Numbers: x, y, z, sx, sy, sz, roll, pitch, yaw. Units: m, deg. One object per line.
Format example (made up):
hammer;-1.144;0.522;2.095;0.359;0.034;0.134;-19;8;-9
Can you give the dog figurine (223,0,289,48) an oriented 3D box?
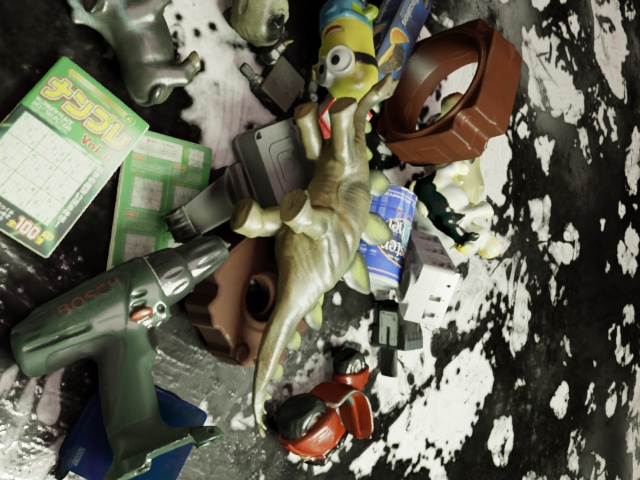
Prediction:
dog figurine;-0.108;-0.348;0.648;0.121;0.172;0.190;-55;163;-74

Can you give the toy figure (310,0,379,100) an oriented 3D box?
toy figure;0.041;-0.282;0.760;0.089;0.082;0.180;9;67;-18

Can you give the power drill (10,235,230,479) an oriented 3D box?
power drill;-0.166;0.113;0.533;0.232;0.086;0.207;-20;77;-21

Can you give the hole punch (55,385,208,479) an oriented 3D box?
hole punch;-0.195;0.206;0.569;0.115;0.092;0.142;37;70;-31

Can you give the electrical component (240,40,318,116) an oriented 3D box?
electrical component;-0.049;-0.215;0.719;0.102;0.045;0.078;49;59;-30

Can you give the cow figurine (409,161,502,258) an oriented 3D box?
cow figurine;0.214;-0.035;0.843;0.098;0.068;0.167;-27;86;-14

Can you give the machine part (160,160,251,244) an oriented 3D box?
machine part;-0.127;-0.041;0.639;0.139;0.039;0.084;-40;131;-52

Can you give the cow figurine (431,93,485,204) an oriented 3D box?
cow figurine;0.239;-0.152;0.918;0.085;0.127;0.194;-22;107;-42

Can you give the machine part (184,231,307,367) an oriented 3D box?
machine part;-0.081;0.070;0.677;0.179;0.056;0.179;0;90;-47

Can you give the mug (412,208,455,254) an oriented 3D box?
mug;0.186;-0.028;0.911;0.107;0.081;0.109;44;72;-19

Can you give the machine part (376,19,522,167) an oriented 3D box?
machine part;0.191;-0.222;0.825;0.087;0.201;0.201;29;72;-35

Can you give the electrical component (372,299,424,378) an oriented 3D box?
electrical component;0.124;0.155;0.853;0.048;0.075;0.119;1;86;-41

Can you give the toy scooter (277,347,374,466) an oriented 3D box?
toy scooter;0.022;0.255;0.768;0.184;0.075;0.135;-37;115;-39

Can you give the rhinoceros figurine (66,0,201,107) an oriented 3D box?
rhinoceros figurine;-0.206;-0.238;0.570;0.112;0.073;0.190;-32;113;-24

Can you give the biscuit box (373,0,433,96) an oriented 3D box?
biscuit box;0.111;-0.317;0.849;0.062;0.059;0.202;38;66;-34

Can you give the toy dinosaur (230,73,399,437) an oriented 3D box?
toy dinosaur;-0.001;-0.002;0.652;0.198;0.105;0.471;42;71;-43
